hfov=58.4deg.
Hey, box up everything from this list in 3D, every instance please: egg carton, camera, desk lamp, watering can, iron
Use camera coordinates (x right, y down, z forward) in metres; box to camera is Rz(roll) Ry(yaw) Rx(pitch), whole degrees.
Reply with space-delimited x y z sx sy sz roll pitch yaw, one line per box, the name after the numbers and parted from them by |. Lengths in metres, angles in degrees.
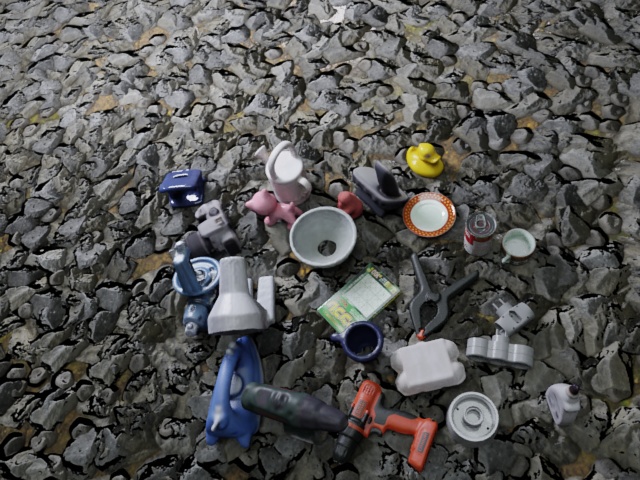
0.231 0.273 1.234 0.150 0.069 0.107 -14 60 3 | egg carton
-0.291 -0.017 1.467 0.137 0.101 0.143 -29 61 -6 | camera
-0.177 0.141 1.296 0.118 0.214 0.203 -7 61 7 | desk lamp
-0.094 -0.180 1.465 0.172 0.194 0.101 13 65 17 | watering can
-0.192 0.311 1.249 0.118 0.142 0.258 -1 62 10 | iron

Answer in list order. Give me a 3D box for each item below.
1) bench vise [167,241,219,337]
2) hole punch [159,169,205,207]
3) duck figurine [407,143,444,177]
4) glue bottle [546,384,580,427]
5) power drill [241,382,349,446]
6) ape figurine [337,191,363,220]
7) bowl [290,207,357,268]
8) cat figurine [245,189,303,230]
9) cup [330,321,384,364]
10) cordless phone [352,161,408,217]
-0.283 0.109 1.329 0.121 0.220 0.207 -19 60 0 | bench vise
-0.376 -0.153 1.561 0.108 0.091 0.101 -6 61 7 | hole punch
0.271 -0.218 1.481 0.104 0.086 0.077 37 74 25 | duck figurine
0.479 0.308 1.110 0.037 0.173 0.078 -11 61 5 | glue bottle
-0.039 0.354 1.160 0.229 0.209 0.076 12 65 16 | power drill
0.069 -0.093 1.447 0.076 0.092 0.078 15 66 18 | ape figurine
0.013 0.005 1.415 0.167 0.075 0.167 -4 61 8 | bowl
-0.118 -0.086 1.463 0.127 0.118 0.067 8 64 15 | cat figurine
0.085 0.234 1.267 0.117 0.095 0.092 5 63 13 | cup
0.142 -0.156 1.414 0.094 0.185 0.147 -42 63 -13 | cordless phone
